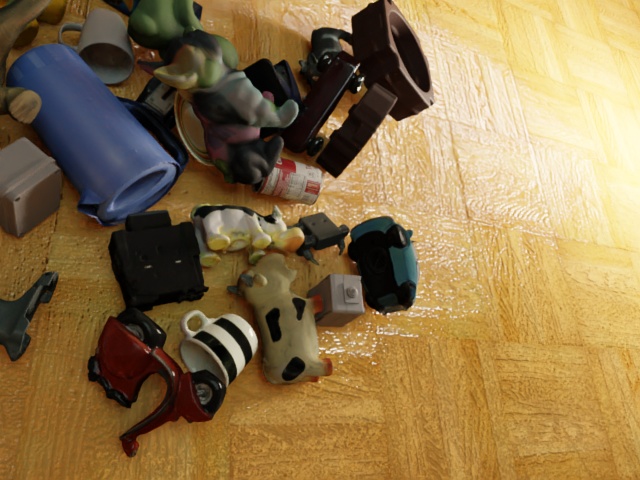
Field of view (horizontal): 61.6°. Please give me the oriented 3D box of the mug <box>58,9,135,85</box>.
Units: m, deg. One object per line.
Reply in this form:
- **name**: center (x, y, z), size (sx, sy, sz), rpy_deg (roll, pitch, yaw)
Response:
- **mug**: center (-0.349, -0.310, 0.841), size (0.109, 0.080, 0.107), rpy_deg (3, 54, -24)

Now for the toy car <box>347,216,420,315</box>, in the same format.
- **toy car**: center (0.124, 0.039, 0.907), size (0.103, 0.109, 0.161), rpy_deg (-9, 79, -49)

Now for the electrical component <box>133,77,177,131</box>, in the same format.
- **electrical component**: center (-0.248, -0.226, 0.866), size (0.075, 0.048, 0.119), rpy_deg (31, 55, -12)

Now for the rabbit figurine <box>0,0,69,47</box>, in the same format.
- **rabbit figurine**: center (-0.446, -0.397, 0.769), size (0.162, 0.173, 0.122), rpy_deg (45, 58, -7)

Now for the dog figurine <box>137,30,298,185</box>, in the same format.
- **dog figurine**: center (-0.157, -0.188, 0.778), size (0.219, 0.191, 0.109), rpy_deg (14, 19, -39)

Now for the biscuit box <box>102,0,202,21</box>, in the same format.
- **biscuit box**: center (-0.306, -0.417, 0.922), size (0.202, 0.059, 0.063), rpy_deg (30, 54, -12)

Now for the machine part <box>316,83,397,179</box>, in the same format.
- **machine part**: center (0.061, -0.193, 0.946), size (0.056, 0.179, 0.179), rpy_deg (37, 55, -7)

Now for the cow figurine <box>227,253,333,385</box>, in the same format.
- **cow figurine**: center (-0.061, 0.113, 0.784), size (0.127, 0.085, 0.195), rpy_deg (1, 70, -31)

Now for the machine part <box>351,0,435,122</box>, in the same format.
- **machine part**: center (0.145, -0.356, 1.073), size (0.201, 0.087, 0.201), rpy_deg (31, 47, -45)

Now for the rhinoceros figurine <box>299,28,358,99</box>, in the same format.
- **rhinoceros figurine**: center (0.014, -0.340, 1.048), size (0.112, 0.073, 0.190), rpy_deg (16, 60, -22)

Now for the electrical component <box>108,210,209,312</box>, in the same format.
- **electrical component**: center (-0.228, 0.026, 0.749), size (0.115, 0.058, 0.134), rpy_deg (-11, 73, -34)

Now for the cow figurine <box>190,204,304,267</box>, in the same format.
- **cow figurine**: center (-0.111, -0.016, 0.828), size (0.167, 0.068, 0.098), rpy_deg (-2, 51, -31)

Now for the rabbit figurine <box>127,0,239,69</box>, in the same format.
- **rabbit figurine**: center (-0.202, -0.319, 0.842), size (0.170, 0.121, 0.159), rpy_deg (29, 26, -21)

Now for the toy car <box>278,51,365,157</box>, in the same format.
- **toy car**: center (0.001, -0.243, 0.960), size (0.089, 0.053, 0.202), rpy_deg (33, 87, 7)

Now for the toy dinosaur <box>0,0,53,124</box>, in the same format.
- **toy dinosaur**: center (-0.444, -0.198, 0.644), size (0.199, 0.105, 0.471), rpy_deg (30, 67, 28)

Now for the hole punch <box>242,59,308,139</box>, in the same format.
- **hole punch**: center (-0.092, -0.237, 0.913), size (0.115, 0.142, 0.092), rpy_deg (64, 21, -13)

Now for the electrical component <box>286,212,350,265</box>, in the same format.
- **electrical component**: center (-0.001, -0.004, 0.896), size (0.102, 0.045, 0.078), rpy_deg (-23, 50, -37)

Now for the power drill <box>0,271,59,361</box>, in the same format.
- **power drill**: center (-0.423, 0.041, 0.624), size (0.207, 0.086, 0.232), rpy_deg (23, 57, -22)

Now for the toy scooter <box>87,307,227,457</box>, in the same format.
- **toy scooter**: center (-0.221, 0.182, 0.666), size (0.184, 0.075, 0.135), rpy_deg (40, 78, 7)
